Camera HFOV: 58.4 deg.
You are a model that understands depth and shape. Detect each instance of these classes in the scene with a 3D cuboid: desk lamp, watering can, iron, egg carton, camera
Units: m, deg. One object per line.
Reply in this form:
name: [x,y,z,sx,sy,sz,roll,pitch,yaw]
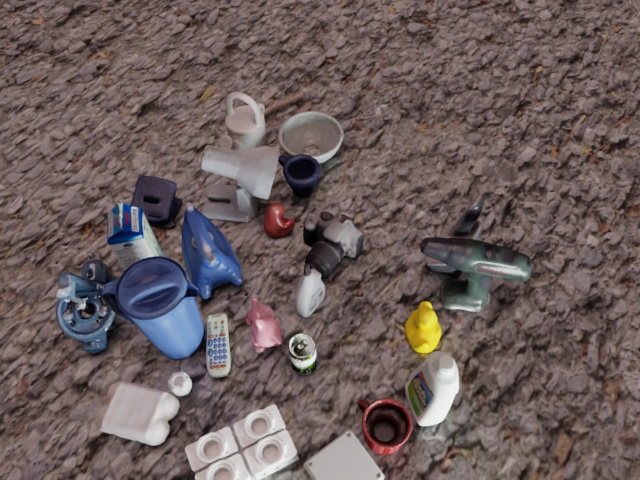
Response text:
desk lamp: [-0.189,-0.136,1.343,0.203,0.214,0.118,4,57,4]
watering can: [-0.191,-0.290,1.453,0.101,0.194,0.173,3,57,4]
iron: [-0.269,-0.003,1.302,0.119,0.141,0.257,-23,60,-13]
egg carton: [-0.357,0.340,1.127,0.150,0.069,0.107,11,58,8]
camera: [0.012,0.005,1.316,0.143,0.101,0.137,29,62,18]

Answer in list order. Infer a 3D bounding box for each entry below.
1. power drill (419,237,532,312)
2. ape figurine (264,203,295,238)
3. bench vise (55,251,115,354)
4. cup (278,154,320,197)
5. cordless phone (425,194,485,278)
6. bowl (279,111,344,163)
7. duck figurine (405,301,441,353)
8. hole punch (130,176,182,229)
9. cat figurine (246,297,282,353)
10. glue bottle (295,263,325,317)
power drill: [0.313,0.070,1.204,0.229,0.208,0.075,4,57,4]
ape figurine: [-0.102,-0.054,1.360,0.076,0.092,0.077,-36,63,-20]
bench vise: [-0.499,0.107,1.189,0.121,0.220,0.207,-21,59,-12]
cup: [-0.055,-0.156,1.424,0.117,0.095,0.092,30,63,19]
cordless phone: [0.307,-0.014,1.272,0.094,0.185,0.148,26,62,17]
bowl: [-0.022,-0.254,1.498,0.167,0.075,0.167,0,57,1]
duck figurine: [0.220,0.180,1.208,0.077,0.086,0.104,5,58,4]
hole punch: [-0.399,-0.092,1.391,0.108,0.091,0.101,11,58,8]
cat figurine: [-0.119,0.178,1.197,0.067,0.118,0.127,-17,59,-10]
glue bottle: [-0.023,0.097,1.214,0.037,0.173,0.078,32,63,20]
